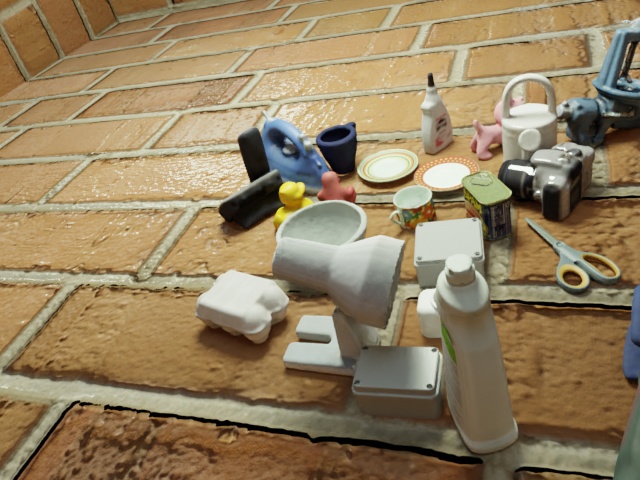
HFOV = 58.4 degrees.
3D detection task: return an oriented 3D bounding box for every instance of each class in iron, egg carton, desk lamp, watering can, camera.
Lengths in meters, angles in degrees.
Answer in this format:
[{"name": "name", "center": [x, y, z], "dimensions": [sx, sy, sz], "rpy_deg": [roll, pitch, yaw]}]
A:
[{"name": "iron", "center": [-0.054, -0.200, 1.273], "dimensions": [0.119, 0.142, 0.257], "rpy_deg": [-32, 38, -20]}, {"name": "egg carton", "center": [-0.128, 0.109, 0.946], "dimensions": [0.149, 0.069, 0.107], "rpy_deg": [10, 43, 33]}, {"name": "desk lamp", "center": [0.027, 0.086, 0.790], "dimensions": [0.202, 0.214, 0.118], "rpy_deg": [0, 39, 22]}, {"name": "watering can", "center": [0.392, -0.212, 1.065], "dimensions": [0.101, 0.194, 0.172], "rpy_deg": [-15, 35, 2]}, {"name": "camera", "center": [0.398, -0.121, 1.020], "dimensions": [0.136, 0.101, 0.143], "rpy_deg": [17, 47, 38]}]

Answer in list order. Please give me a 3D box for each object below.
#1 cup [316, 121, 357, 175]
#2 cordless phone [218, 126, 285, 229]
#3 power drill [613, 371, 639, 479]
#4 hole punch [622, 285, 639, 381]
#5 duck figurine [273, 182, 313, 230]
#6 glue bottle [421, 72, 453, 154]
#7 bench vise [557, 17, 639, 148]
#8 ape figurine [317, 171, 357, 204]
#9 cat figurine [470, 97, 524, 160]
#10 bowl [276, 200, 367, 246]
[{"name": "cup", "center": [0.051, -0.202, 1.274], "dimensions": [0.091, 0.095, 0.118], "rpy_deg": [13, 45, 35]}, {"name": "cordless phone", "center": [-0.157, -0.132, 1.185], "dimensions": [0.148, 0.185, 0.093], "rpy_deg": [-37, 40, -26]}, {"name": "power drill", "center": [0.328, 0.185, 0.539], "dimensions": [0.075, 0.209, 0.230], "rpy_deg": [13, 45, 35]}, {"name": "hole punch", "center": [0.428, 0.116, 0.695], "dimensions": [0.100, 0.091, 0.109], "rpy_deg": [5, 41, 28]}, {"name": "duck figurine", "center": [-0.059, -0.073, 1.151], "dimensions": [0.077, 0.086, 0.105], "rpy_deg": [13, 45, 35]}, {"name": "glue bottle", "center": [0.245, -0.276, 1.228], "dimensions": [0.037, 0.173, 0.078], "rpy_deg": [22, 51, 42]}, {"name": "bench vise", "center": [0.555, -0.292, 1.085], "dimensions": [0.208, 0.220, 0.121], "rpy_deg": [-30, 37, -18]}, {"name": "ape figurine", "center": [0.029, -0.096, 1.142], "dimensions": [0.077, 0.092, 0.076], "rpy_deg": [0, 38, 22]}, {"name": "cat figurine", "center": [0.372, -0.243, 1.181], "dimensions": [0.128, 0.118, 0.067], "rpy_deg": [-19, 35, -4]}, {"name": "bowl", "center": [0.009, 0.004, 1.029], "dimensions": [0.167, 0.075, 0.167], "rpy_deg": [-11, 36, 8]}]
